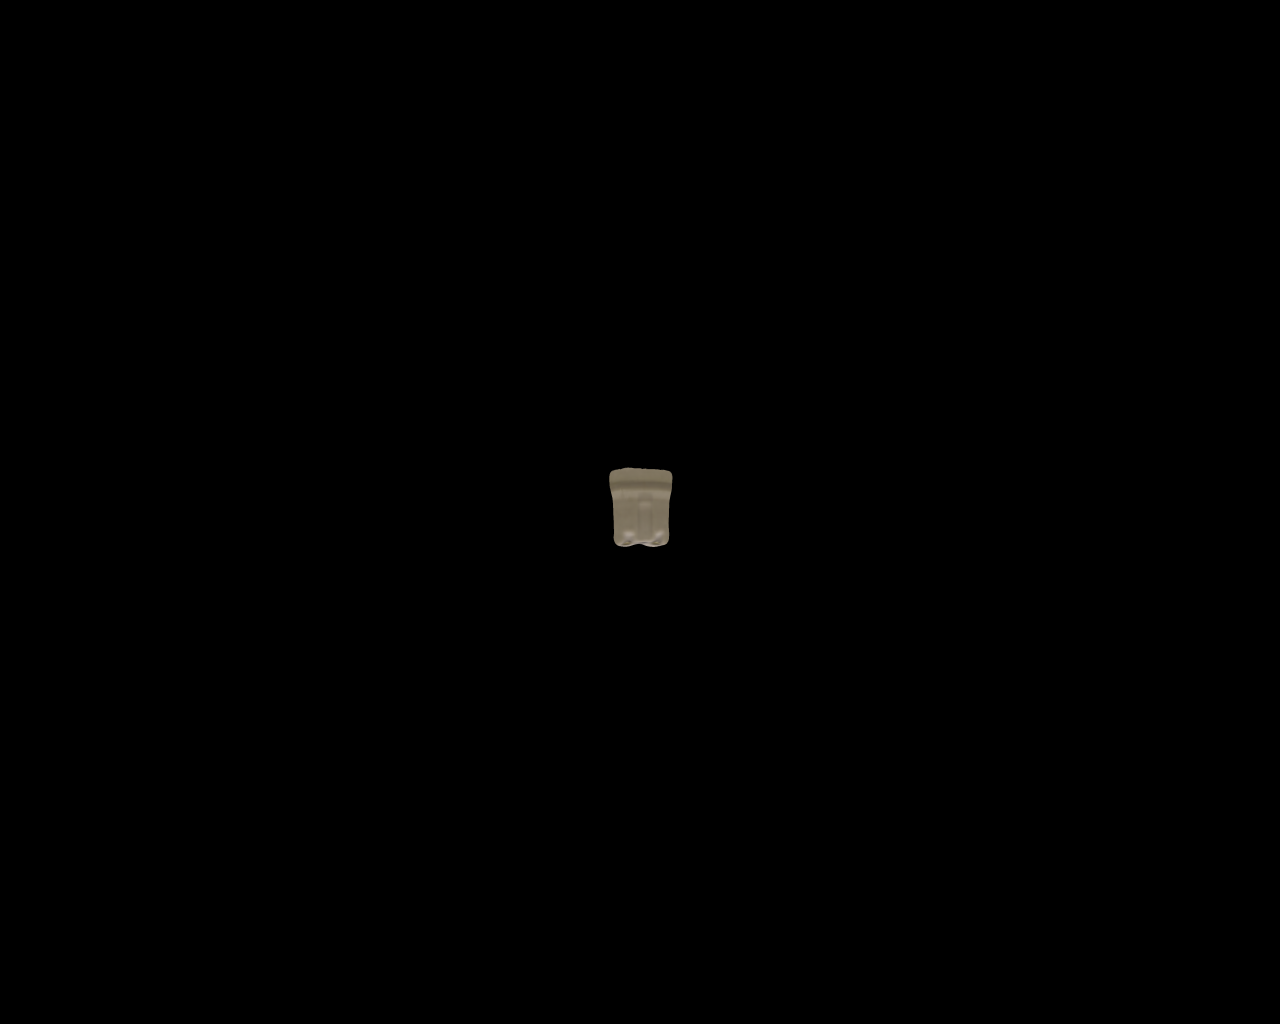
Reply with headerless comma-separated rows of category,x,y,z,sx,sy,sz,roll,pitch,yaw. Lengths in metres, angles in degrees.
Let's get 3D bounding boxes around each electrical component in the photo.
electrical component,0.001,-0.003,0.650,0.040,0.046,0.040,0,-3,0
